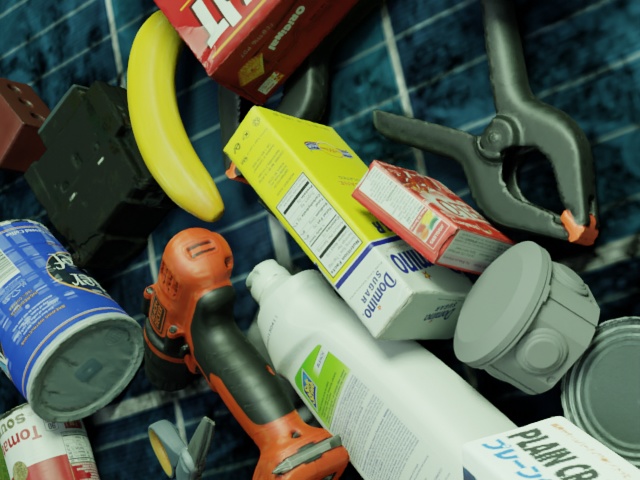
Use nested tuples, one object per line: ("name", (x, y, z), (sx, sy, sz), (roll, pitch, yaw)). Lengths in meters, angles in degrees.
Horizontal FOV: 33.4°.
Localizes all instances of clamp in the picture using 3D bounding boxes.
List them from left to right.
("clamp", (-0.015, -0.139, 0.764), (0.165, 0.036, 0.210), (15, 91, 37))
("clamp", (0.118, -0.072, 0.659), (0.172, 0.039, 0.120), (45, 117, 27))

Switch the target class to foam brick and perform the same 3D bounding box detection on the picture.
("foam brick", (-0.270, -0.101, 0.940), (0.078, 0.052, 0.051), (46, 112, 29))

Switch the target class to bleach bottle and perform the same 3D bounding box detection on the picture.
("bleach bottle", (0.036, 0.094, 0.680), (0.251, 0.067, 0.103), (45, 132, 32))

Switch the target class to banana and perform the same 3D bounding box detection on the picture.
("banana", (-0.111, -0.101, 0.801), (0.070, 0.037, 0.198), (-11, 68, 15))

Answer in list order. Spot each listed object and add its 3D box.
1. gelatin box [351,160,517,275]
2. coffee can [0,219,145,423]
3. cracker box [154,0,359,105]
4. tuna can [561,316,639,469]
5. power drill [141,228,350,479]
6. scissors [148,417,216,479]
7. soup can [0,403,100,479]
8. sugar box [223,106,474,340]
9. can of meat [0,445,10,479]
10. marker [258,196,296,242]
("gelatin box", (0.072, -0.012, 0.655), (0.073, 0.089, 0.030), (42, 107, 31))
("coffee can", (-0.221, 0.063, 0.856), (0.140, 0.102, 0.103), (40, 109, 32))
("cracker box", (-0.056, -0.229, 0.747), (0.164, 0.072, 0.214), (-45, 58, 17))
("tuna can", (0.182, 0.086, 0.598), (0.086, 0.033, 0.086), (-4, 83, 36))
("power drill", (-0.063, 0.108, 0.729), (0.188, 0.057, 0.185), (54, 151, 22))
("scissors", (-0.096, 0.139, 0.738), (0.096, 0.016, 0.202), (55, 154, 31))
("soup can", (-0.216, 0.186, 0.862), (0.069, 0.068, 0.102), (-35, 65, 29))
("sugar box", (0.021, -0.011, 0.691), (0.176, 0.093, 0.048), (47, 113, 29))
("can of meat", (-0.282, 0.216, 0.915), (0.084, 0.057, 0.102), (-24, 72, 30))
("marker", (-0.005, 0.001, 0.754), (0.121, 0.020, 0.020), (46, 112, 30))
